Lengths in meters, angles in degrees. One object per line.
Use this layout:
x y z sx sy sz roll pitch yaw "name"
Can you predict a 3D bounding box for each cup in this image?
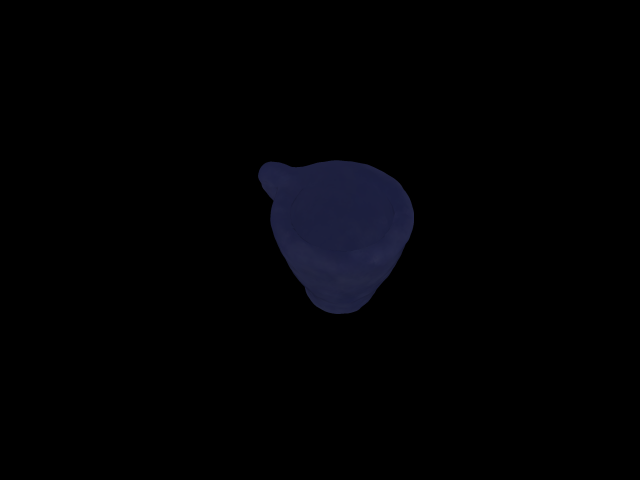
0.004 0.001 0.400 0.117 0.095 0.092 33 58 24 "cup"
